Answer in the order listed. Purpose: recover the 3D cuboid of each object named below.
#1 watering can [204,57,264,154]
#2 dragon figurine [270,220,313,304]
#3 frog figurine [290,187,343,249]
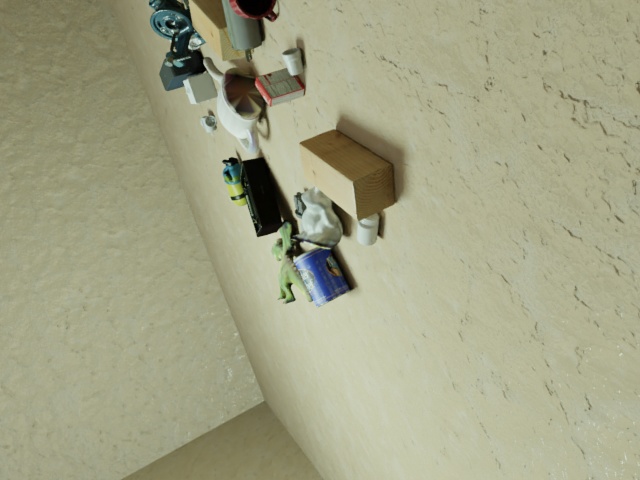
[{"bbox_3d":[-0.252,-0.413,1.465,0.349,0.105,0.221,64,159,6],"label":"watering can"},{"bbox_3d":[-0.090,0.058,1.570,0.409,0.123,0.243,170,86,-73],"label":"dragon figurine"},{"bbox_3d":[0.004,-0.063,1.244,0.138,0.122,0.159,-164,89,-75],"label":"frog figurine"}]
